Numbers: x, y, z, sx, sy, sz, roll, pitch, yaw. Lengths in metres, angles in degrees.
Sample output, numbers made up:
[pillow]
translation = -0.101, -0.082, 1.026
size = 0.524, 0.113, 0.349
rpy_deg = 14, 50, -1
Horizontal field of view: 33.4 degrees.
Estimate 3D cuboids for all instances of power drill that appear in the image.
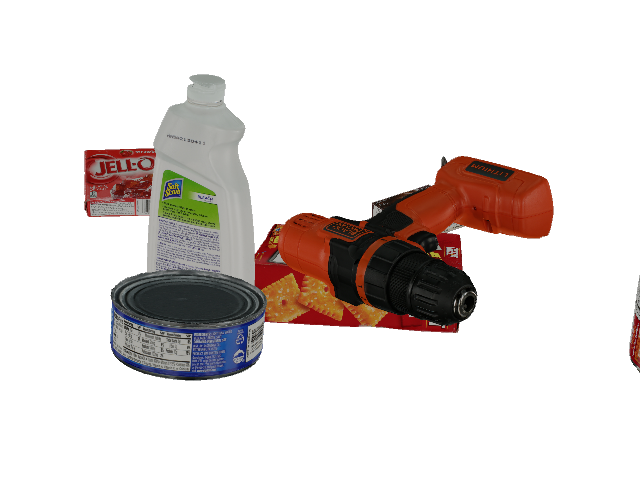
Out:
[power drill]
translation = 0.088, -0.004, 0.801
size = 0.187, 0.057, 0.185
rpy_deg = -23, 30, -35

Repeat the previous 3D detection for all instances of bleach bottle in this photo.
[bleach bottle]
translation = -0.097, -0.016, 0.920
size = 0.102, 0.251, 0.068
rpy_deg = 11, 23, 11

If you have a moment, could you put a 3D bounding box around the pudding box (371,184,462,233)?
[pudding box]
translation = 0.146, -0.038, 1.572
size = 0.113, 0.039, 0.090
rpy_deg = -20, 34, -28

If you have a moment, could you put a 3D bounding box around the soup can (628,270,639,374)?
[soup can]
translation = 0.200, 0.022, 0.553
size = 0.068, 0.102, 0.068
rpy_deg = 1, 25, -1

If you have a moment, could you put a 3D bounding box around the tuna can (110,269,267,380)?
[tuna can]
translation = -0.073, 0.046, 0.592
size = 0.086, 0.034, 0.086
rpy_deg = 5, 17, -2

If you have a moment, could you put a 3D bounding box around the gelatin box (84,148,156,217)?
[gelatin box]
translation = -0.198, -0.061, 1.100
size = 0.089, 0.073, 0.030
rpy_deg = -2, -41, -10

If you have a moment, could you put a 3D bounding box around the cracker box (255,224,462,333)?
[cracker box]
translation = 0.041, 0.039, 1.131
size = 0.214, 0.072, 0.164
rpy_deg = 4, 15, 6
